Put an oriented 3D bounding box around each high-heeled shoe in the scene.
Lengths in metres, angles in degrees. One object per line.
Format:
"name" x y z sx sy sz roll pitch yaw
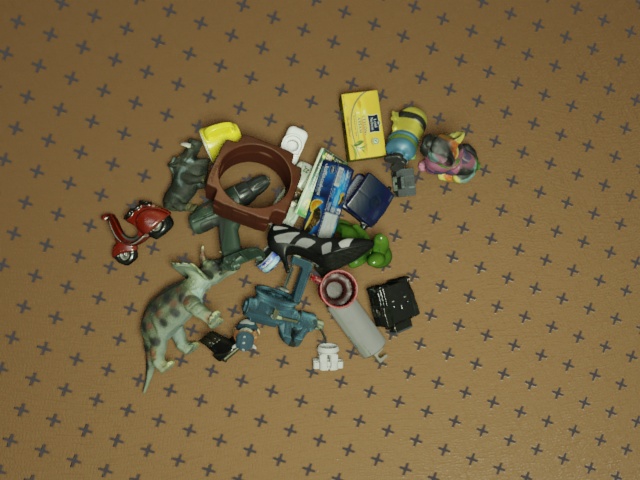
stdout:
"high-heeled shoe" -0.003 -0.004 1.291 0.249 0.086 0.145 -14 59 2

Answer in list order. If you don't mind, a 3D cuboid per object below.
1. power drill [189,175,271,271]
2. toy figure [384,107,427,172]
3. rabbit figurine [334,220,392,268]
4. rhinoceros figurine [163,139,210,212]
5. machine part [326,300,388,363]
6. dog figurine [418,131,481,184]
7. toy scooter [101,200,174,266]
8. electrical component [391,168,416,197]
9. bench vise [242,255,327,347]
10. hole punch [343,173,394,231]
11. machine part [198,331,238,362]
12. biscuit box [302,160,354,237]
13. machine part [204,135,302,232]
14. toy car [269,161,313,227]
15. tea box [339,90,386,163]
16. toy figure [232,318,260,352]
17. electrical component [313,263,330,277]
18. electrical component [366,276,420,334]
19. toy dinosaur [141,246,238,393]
"power drill" -0.202 -0.041 1.331 0.232 0.086 0.207 -23 71 2
"toy figure" 0.218 -0.257 1.362 0.089 0.082 0.180 7 56 17
"rabbit figurine" 0.117 0.019 1.368 0.170 0.159 0.121 17 80 -20
"rhinoceros figurine" -0.334 -0.159 1.353 0.112 0.073 0.190 22 92 5
"machine part" 0.093 0.218 1.396 0.079 0.079 0.243 -35 95 -3
"dog figurine" 0.330 -0.207 1.332 0.192 0.219 0.108 20 94 -5
"toy scooter" -0.467 -0.037 1.342 0.184 0.075 0.135 -40 93 2
"electrical component" 0.216 -0.147 1.373 0.048 0.119 0.074 -7 90 -4
"bench vise" -0.071 0.143 1.361 0.224 0.129 0.240 19 94 -8
"hole punch" 0.123 -0.103 1.384 0.116 0.092 0.142 35 84 -9
"machine part" -0.247 0.265 1.349 0.084 0.138 0.039 -37 58 0
"biscuit box" 0.018 -0.095 1.345 0.059 0.063 0.202 12 97 -45
"machine part" -0.158 -0.134 1.282 0.201 0.087 0.201 20 65 -4
"toy car" -0.072 -0.105 1.381 0.073 0.056 0.201 29 89 -6
"tea box" 0.108 -0.290 1.385 0.098 0.068 0.169 -10 92 -4
"toy figure" -0.186 0.235 1.333 0.064 0.154 0.057 -24 97 -2
"electrical component" 0.018 0.078 1.386 0.094 0.063 0.021 49 62 -23
"electrical component" 0.193 0.171 1.393 0.115 0.058 0.134 -18 93 -29
"toy dinosaur" -0.368 0.189 1.342 0.405 0.131 0.192 -44 78 5
